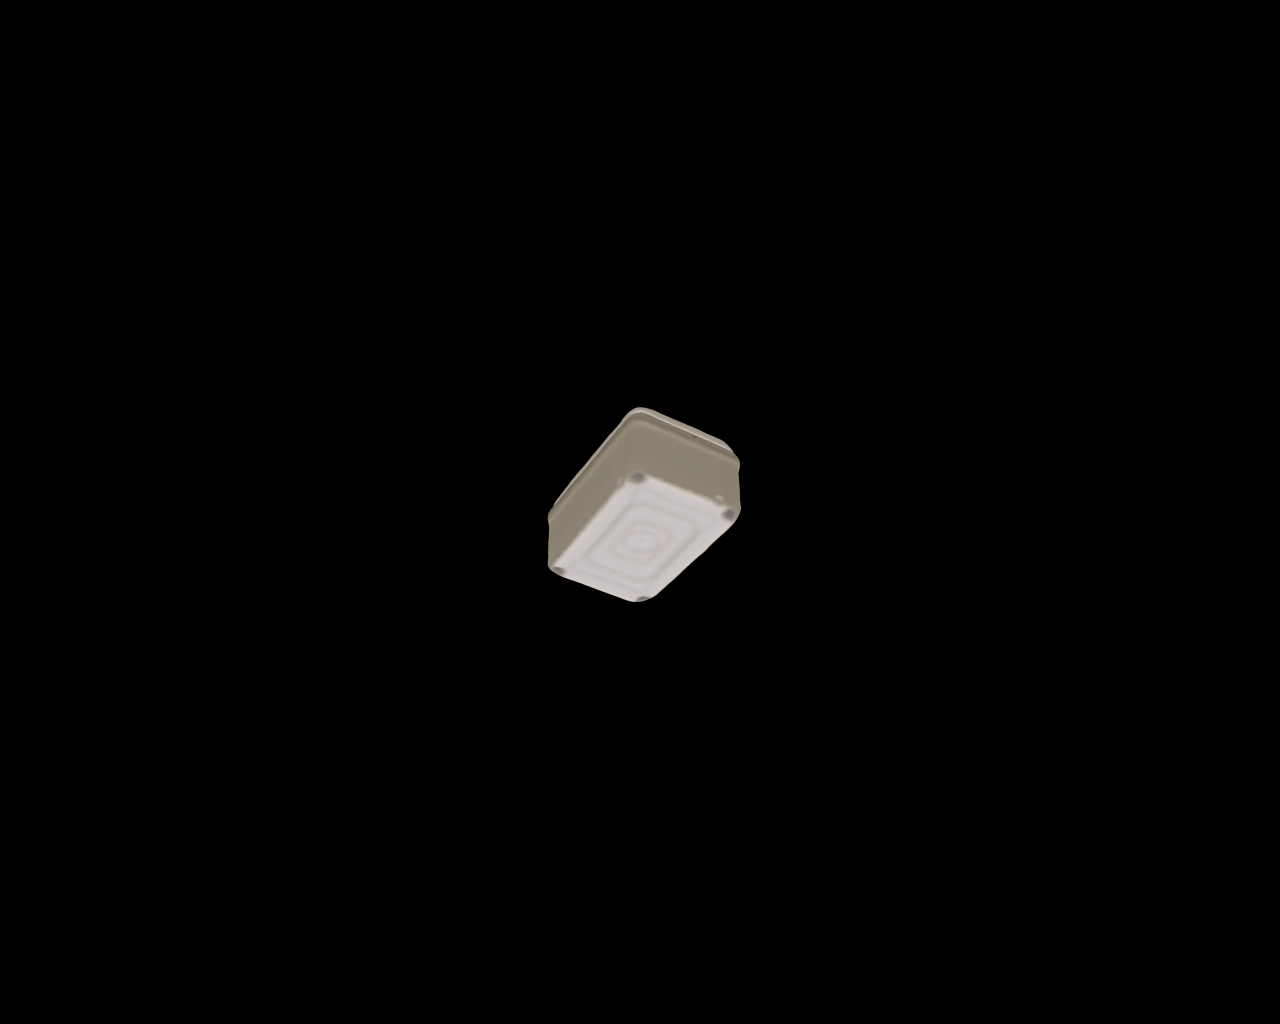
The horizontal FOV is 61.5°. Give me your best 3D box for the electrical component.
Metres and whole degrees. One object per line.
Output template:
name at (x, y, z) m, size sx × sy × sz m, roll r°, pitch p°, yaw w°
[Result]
electrical component at (0.001, -0.003, 0.650) m, size 0.078 × 0.057 × 0.113 m, roll 22°, pitch -45°, yaw -24°
